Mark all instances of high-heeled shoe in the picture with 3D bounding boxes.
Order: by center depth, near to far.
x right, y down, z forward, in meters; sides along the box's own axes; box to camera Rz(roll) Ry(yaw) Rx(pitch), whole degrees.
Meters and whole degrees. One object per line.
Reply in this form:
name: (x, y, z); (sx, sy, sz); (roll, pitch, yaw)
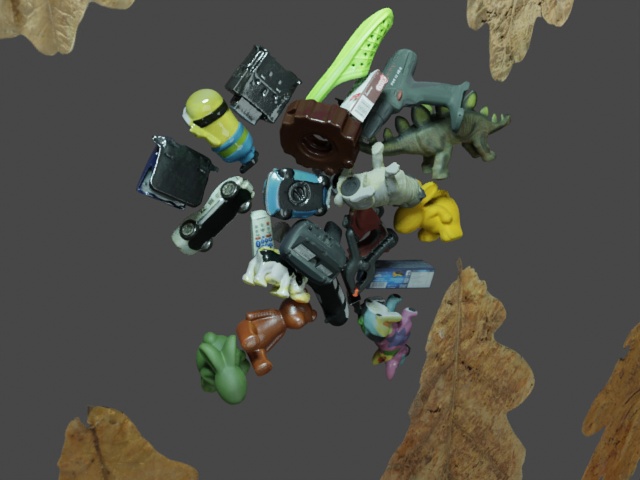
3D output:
high-heeled shoe: (0.016, 0.094, 1.307); (0.086, 0.145, 0.248); (-11, 94, 20)

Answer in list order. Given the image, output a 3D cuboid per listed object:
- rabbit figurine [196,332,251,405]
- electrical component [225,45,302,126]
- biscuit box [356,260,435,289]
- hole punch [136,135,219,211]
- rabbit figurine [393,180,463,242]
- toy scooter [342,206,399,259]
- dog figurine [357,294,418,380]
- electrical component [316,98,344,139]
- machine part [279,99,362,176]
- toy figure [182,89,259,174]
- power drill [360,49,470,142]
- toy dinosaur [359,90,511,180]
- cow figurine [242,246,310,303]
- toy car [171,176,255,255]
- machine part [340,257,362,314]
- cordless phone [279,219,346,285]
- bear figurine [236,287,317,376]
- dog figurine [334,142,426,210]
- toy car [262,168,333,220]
rabbit figurine: (-0.205, 0.283, 1.197); (0.121, 0.170, 0.158); (-17, 118, -21)
electrical component: (-0.119, -0.298, 1.069); (0.114, 0.058, 0.134); (33, 93, -31)
biscuit box: (0.195, 0.088, 1.386); (0.202, 0.063, 0.059); (2, 110, -27)
hole punch: (-0.285, -0.124, 1.050); (0.142, 0.092, 0.116); (24, 69, -30)
rabbit figurine: (0.256, -0.064, 1.316); (0.173, 0.122, 0.162); (-7, 106, -29)
toy scooter: (0.106, -0.017, 1.292); (0.135, 0.075, 0.183); (-38, 127, -6)
dog figurine: (0.168, 0.263, 1.417); (0.191, 0.109, 0.219); (-4, 115, -34)
electrical component: (0.036, -0.259, 1.175); (0.102, 0.045, 0.078); (-45, 152, -1)
machine part: (0.000, -0.207, 1.098); (0.179, 0.179, 0.056); (42, 54, -33)
toy figure: (-0.189, -0.214, 1.054); (0.089, 0.082, 0.180); (-47, 122, 2)
power drill: (0.206, -0.290, 1.153); (0.086, 0.207, 0.232); (68, 38, -68)
toy dinosaur: (0.273, -0.248, 1.269); (0.471, 0.105, 0.198); (-21, 110, -20)
cow figurine: (-0.084, 0.080, 1.206); (0.167, 0.068, 0.098); (29, 73, -36)
toy car: (-0.219, -0.051, 1.116); (0.202, 0.056, 0.073); (-46, 145, -5)
machine part: (0.074, 0.111, 1.333); (0.039, 0.084, 0.138); (-17, 109, 11)
cordless phone: (-0.003, -0.004, 1.199); (0.146, 0.184, 0.089); (39, 126, -18)
bear figurine: (-0.091, 0.204, 1.252); (0.196, 0.132, 0.120); (-23, 120, -11)
dog figurine: (0.135, -0.100, 1.200); (0.172, 0.121, 0.190); (-27, 144, 16)
toy car: (-0.059, -0.102, 1.153); (0.161, 0.103, 0.109); (-2, 102, -31)
